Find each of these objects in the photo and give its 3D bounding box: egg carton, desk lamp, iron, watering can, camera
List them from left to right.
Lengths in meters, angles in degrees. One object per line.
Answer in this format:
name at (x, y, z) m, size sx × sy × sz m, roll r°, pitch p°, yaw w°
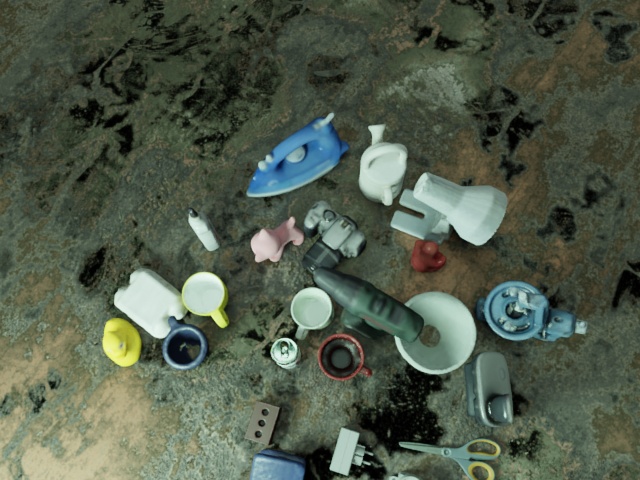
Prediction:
egg carton at (-0.359, 0.133, 1.226) m, size 0.150 × 0.069 × 0.107 m, roll 34°, pitch 77°, yaw 11°
iron at (-0.062, -0.191, 1.277) m, size 0.258 × 0.141 × 0.118 m, roll -34°, pitch 75°, yaw -8°
camera at (0.011, 0.004, 1.239) m, size 0.143 × 0.101 × 0.137 m, roll 38°, pitch 78°, yaw 12°
watering can at (0.133, -0.166, 1.237) m, size 0.101 × 0.194 × 0.172 m, roll -29°, pitch 75°, yaw -7°
desk lamp at (0.263, -0.062, 1.193) m, size 0.203 × 0.213 × 0.118 m, roll 20°, pitch 75°, yaw 7°

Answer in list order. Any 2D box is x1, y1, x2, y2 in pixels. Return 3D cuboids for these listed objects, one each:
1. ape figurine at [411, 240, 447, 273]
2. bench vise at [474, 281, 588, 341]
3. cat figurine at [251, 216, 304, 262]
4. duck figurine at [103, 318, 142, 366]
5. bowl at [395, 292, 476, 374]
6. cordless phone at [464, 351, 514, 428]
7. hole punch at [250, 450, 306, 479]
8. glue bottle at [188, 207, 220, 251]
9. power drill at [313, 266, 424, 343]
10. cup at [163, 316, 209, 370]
ape figurine at (0.232, 0.029, 1.231) m, size 0.076 × 0.092 × 0.077 m, roll -31°, pitch 75°, yaw -7°
bench vise at (0.427, 0.133, 1.129) m, size 0.207 × 0.220 × 0.121 m, roll -4°, pitch 73°, yaw 0°
cat figurine at (-0.098, -0.004, 1.235) m, size 0.128 × 0.118 × 0.067 m, roll -40°, pitch 76°, yaw -10°
duck figurine at (-0.424, 0.210, 1.196) m, size 0.077 × 0.086 × 0.104 m, roll -24°, pitch 74°, yaw -5°
bowl at (0.235, 0.195, 1.191) m, size 0.167 × 0.075 × 0.167 m, roll 0°, pitch 74°, yaw 1°
cordless phone at (0.343, 0.286, 1.104) m, size 0.094 × 0.185 × 0.147 m, roll -5°, pitch 73°, yaw 0°
hole punch at (-0.081, 0.467, 1.110) m, size 0.108 × 0.091 × 0.101 m, roll 11°, pitch 74°, yaw 5°
glue bottle at (-0.254, -0.034, 1.218) m, size 0.037 × 0.173 × 0.078 m, roll -27°, pitch 75°, yaw -6°
power drill at (0.091, 0.136, 1.142) m, size 0.229 × 0.208 × 0.076 m, roll 26°, pitch 76°, yaw 9°
cup at (-0.275, 0.215, 1.187) m, size 0.092 × 0.095 × 0.117 m, roll -30°, pitch 75°, yaw -7°
